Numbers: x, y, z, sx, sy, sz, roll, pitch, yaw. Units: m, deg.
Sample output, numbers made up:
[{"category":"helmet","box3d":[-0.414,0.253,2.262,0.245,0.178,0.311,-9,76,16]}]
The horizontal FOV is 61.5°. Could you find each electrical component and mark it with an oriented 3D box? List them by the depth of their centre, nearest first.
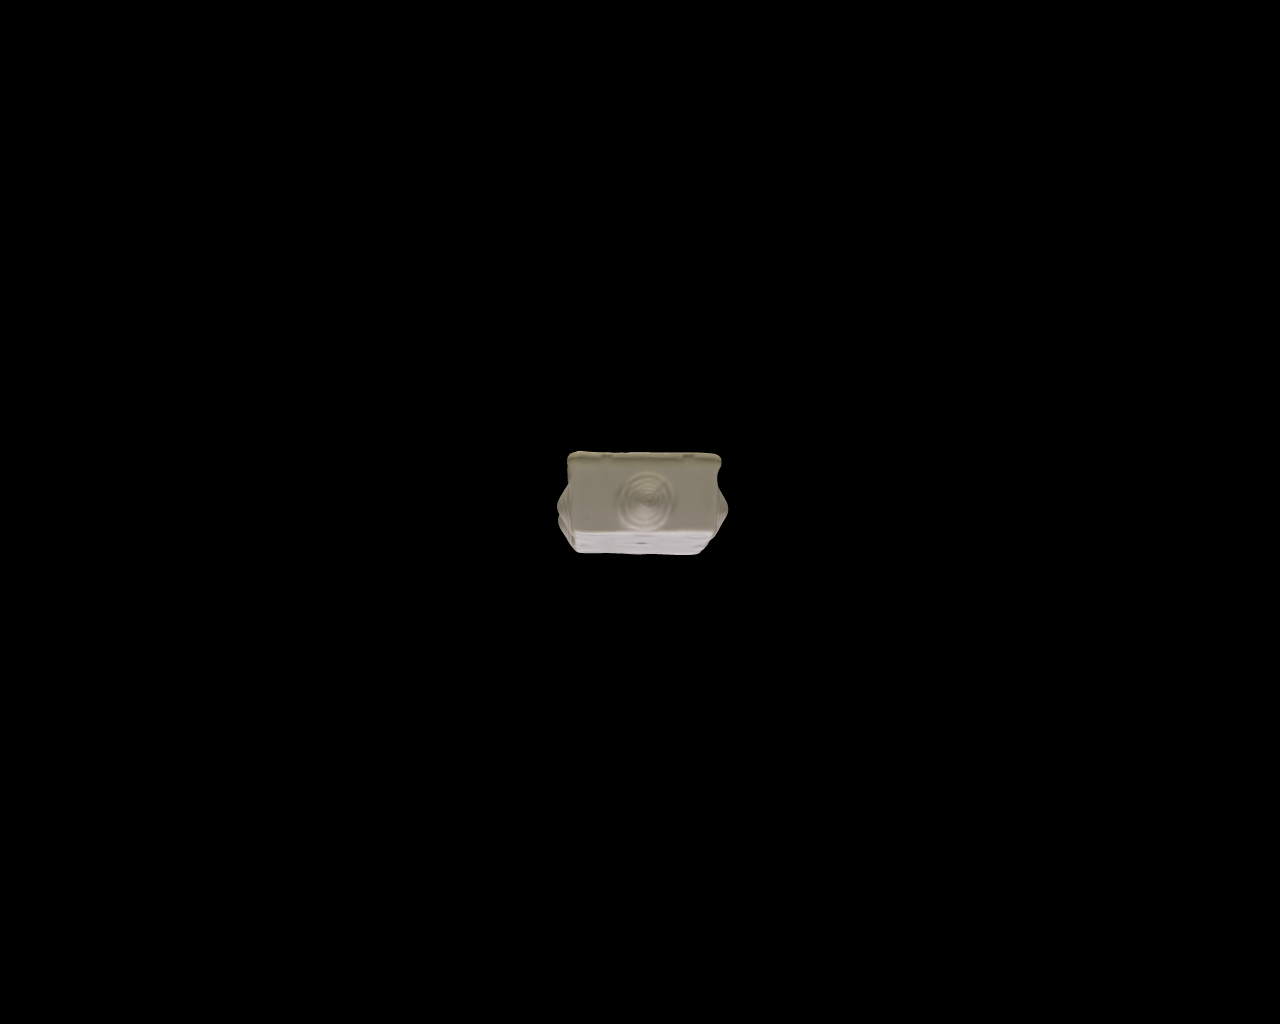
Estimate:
[{"category":"electrical component","box3d":[0.001,-0.003,0.650,0.100,0.048,0.099,1,-11,-4]}]
